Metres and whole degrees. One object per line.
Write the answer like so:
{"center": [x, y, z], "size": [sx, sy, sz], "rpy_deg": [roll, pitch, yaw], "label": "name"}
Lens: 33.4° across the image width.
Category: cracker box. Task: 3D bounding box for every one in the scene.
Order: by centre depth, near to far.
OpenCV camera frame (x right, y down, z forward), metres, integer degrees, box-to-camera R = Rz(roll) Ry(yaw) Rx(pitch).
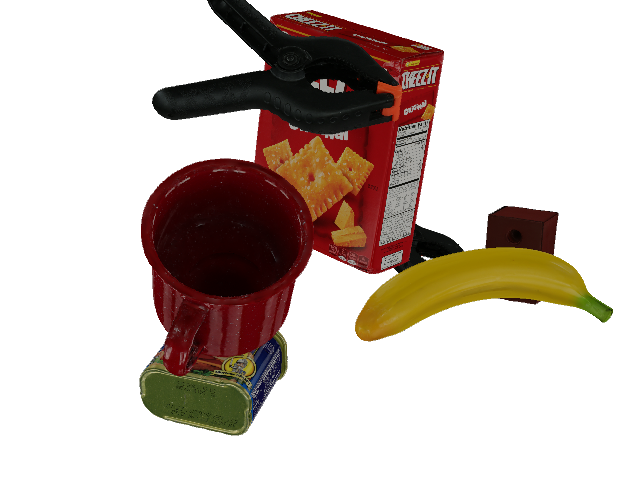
{"center": [0.018, -0.095, 1.020], "size": [0.164, 0.214, 0.071], "rpy_deg": [25, 30, 34], "label": "cracker box"}

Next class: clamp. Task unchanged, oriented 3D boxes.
{"center": [-0.025, -0.127, 0.761], "size": [0.171, 0.120, 0.039], "rpy_deg": [9, -24, 1], "label": "clamp"}
{"center": [0.093, 0.007, 1.258], "size": [0.210, 0.036, 0.164], "rpy_deg": [38, 42, 26], "label": "clamp"}

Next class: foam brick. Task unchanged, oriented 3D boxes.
{"center": [0.179, 0.012, 0.960], "size": [0.053, 0.078, 0.051], "rpy_deg": [9, 16, 25], "label": "foam brick"}

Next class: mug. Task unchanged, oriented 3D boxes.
{"center": [-0.058, 0.024, 0.598], "size": [0.093, 0.117, 0.081], "rpy_deg": [19, -32, 4], "label": "mug"}

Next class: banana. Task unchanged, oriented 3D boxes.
{"center": [0.111, 0.035, 0.763], "size": [0.197, 0.037, 0.070], "rpy_deg": [-5, 33, -17], "label": "banana"}

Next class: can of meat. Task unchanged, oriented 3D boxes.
{"center": [-0.089, 0.110, 0.885], "size": [0.102, 0.057, 0.083], "rpy_deg": [10, 31, 15], "label": "can of meat"}
